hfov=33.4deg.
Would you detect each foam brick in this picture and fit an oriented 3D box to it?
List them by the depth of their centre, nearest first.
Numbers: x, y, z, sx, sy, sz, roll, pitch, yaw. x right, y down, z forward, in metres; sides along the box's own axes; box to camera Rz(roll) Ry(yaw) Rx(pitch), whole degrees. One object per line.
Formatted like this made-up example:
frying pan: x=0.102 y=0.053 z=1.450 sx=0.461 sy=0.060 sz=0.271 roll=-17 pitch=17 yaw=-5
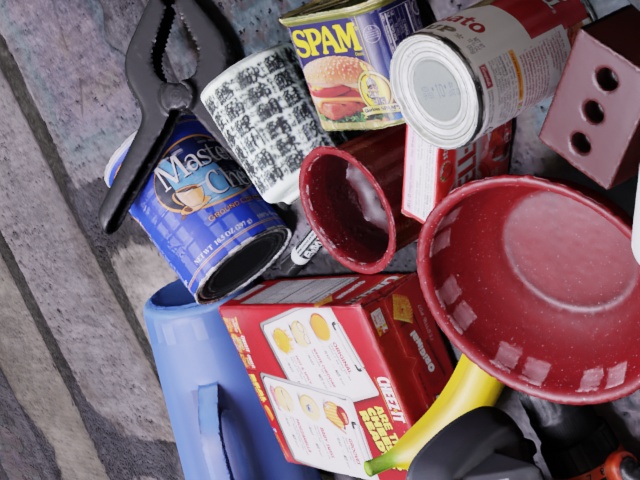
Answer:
foam brick: x=0.160 y=-0.077 z=0.568 sx=0.053 sy=0.051 sz=0.078 roll=42 pitch=144 yaw=28

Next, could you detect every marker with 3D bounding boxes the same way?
marker: x=-0.006 y=0.001 z=0.892 sx=0.020 sy=0.020 sz=0.121 roll=55 pitch=147 yaw=9

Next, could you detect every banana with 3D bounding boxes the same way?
banana: x=0.104 y=0.096 z=0.752 sx=0.037 sy=0.069 sz=0.198 roll=44 pitch=116 yaw=38

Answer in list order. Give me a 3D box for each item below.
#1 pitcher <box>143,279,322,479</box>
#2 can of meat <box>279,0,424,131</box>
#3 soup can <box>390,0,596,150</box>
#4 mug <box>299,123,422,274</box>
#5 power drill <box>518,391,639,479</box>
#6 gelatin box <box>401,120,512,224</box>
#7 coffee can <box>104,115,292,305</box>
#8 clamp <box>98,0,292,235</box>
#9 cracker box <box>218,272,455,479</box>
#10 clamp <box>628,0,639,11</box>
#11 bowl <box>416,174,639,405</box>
pitcher: x=-0.087 y=0.160 z=1.022 sx=0.149 sy=0.144 sz=0.243 roll=8 pitch=118 yaw=51
can of meat: x=0.029 y=-0.122 z=0.712 sx=0.102 sy=0.057 sz=0.084 roll=6 pitch=122 yaw=53
soup can: x=0.097 y=-0.099 z=0.591 sx=0.069 sy=0.102 sz=0.068 roll=35 pitch=140 yaw=35
mug: x=0.039 y=-0.034 z=0.742 sx=0.117 sy=0.081 sz=0.093 roll=-13 pitch=104 yaw=57
power drill: x=0.219 y=0.149 z=0.660 sx=0.184 sy=0.057 sz=0.188 roll=59 pitch=151 yaw=-6
gelatin box: x=0.087 y=-0.060 z=0.663 sx=0.030 sy=0.073 sz=0.089 roll=32 pitch=138 yaw=36
coffee can: x=-0.106 y=-0.029 z=0.929 sx=0.140 sy=0.102 sz=0.103 roll=51 pitch=147 yaw=15
clamp: x=-0.100 y=-0.109 z=0.865 sx=0.165 sy=0.036 sz=0.210 roll=0 pitch=86 yaw=12
cracker box: x=0.022 y=0.113 z=0.893 sx=0.214 sy=0.072 sz=0.164 roll=-6 pitch=110 yaw=55
clamp: x=0.131 y=-0.169 z=0.549 sx=0.172 sy=0.039 sz=0.120 roll=20 pitch=124 yaw=52
bowl: x=0.142 y=0.020 z=0.646 sx=0.162 sy=0.055 sz=0.162 roll=20 pitch=131 yaw=25
